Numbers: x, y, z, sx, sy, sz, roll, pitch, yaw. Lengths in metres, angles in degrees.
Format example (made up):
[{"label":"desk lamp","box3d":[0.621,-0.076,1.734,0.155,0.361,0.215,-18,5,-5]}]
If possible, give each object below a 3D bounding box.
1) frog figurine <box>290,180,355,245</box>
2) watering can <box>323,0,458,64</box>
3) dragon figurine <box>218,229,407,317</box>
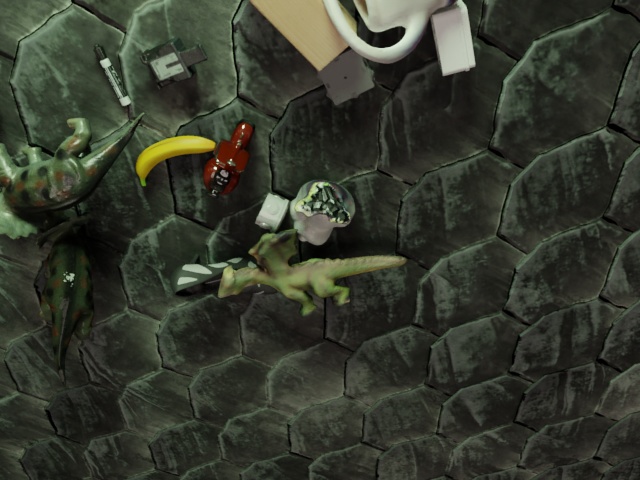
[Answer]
[{"label":"frog figurine","box3d":[0.003,-0.057,1.127,0.137,0.125,0.157,-3,161,-6]},{"label":"watering can","box3d":[0.094,-0.462,0.819,0.225,0.104,0.346,-21,96,-4]},{"label":"dragon figurine","box3d":[-0.038,0.055,1.125,0.408,0.125,0.239,-22,143,18]}]
